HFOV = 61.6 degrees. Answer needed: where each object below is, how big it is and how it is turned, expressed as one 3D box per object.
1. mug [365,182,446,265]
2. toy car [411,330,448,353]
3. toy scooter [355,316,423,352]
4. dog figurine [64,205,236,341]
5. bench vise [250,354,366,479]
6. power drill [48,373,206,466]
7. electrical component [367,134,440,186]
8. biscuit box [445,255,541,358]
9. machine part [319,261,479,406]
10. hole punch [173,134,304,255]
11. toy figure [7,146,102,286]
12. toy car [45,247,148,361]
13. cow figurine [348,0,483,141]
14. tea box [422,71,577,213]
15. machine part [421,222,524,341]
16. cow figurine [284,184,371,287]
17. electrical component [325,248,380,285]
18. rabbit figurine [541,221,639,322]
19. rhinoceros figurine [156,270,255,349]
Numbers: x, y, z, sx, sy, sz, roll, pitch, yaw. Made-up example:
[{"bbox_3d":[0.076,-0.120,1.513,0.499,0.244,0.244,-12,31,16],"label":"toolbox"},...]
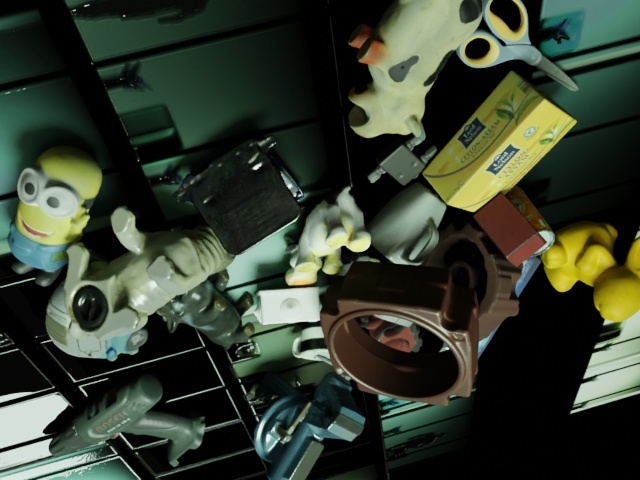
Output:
[{"bbox_3d":[0.126,-0.021,0.742,0.080,0.110,0.107,30,104,-30],"label":"mug"},{"bbox_3d":[0.212,0.195,0.981,0.056,0.074,0.201,12,127,-26],"label":"toy car"},{"bbox_3d":[0.132,0.147,0.916,0.135,0.075,0.183,-21,129,0],"label":"toy scooter"},{"bbox_3d":[-0.196,0.047,0.656,0.172,0.121,0.190,-35,167,13],"label":"dog figurine"},{"bbox_3d":[-0.042,0.279,0.902,0.128,0.241,0.223,24,88,-36],"label":"bench vise"},{"bbox_3d":[-0.325,0.330,0.946,0.232,0.086,0.207,-42,122,18],"label":"power drill"},{"bbox_3d":[0.109,-0.102,0.714,0.094,0.021,0.063,-40,131,19],"label":"electrical component"},{"bbox_3d":[0.268,0.087,0.842,0.059,0.063,0.202,27,114,8],"label":"biscuit box"},{"bbox_3d":[0.109,0.130,0.730,0.201,0.087,0.201,4,133,22],"label":"machine part"},{"bbox_3d":[-0.088,-0.060,0.662,0.142,0.092,0.115,-29,103,13],"label":"hole punch"},{"bbox_3d":[-0.307,-0.029,0.615,0.082,0.089,0.180,15,133,-23],"label":"toy figure"},{"bbox_3d":[-0.296,0.096,0.694,0.103,0.109,0.161,-40,149,-46],"label":"toy car"},{"bbox_3d":[0.098,-0.195,0.589,0.127,0.086,0.195,25,119,-27],"label":"cow figurine"},{"bbox_3d":[0.228,-0.118,0.692,0.098,0.068,0.169,8,132,-43],"label":"tea box"},{"bbox_3d":[0.217,0.062,0.799,0.056,0.179,0.179,8,128,-28],"label":"machine part"},{"bbox_3d":[-0.004,-0.002,0.736,0.068,0.098,0.167,8,147,-31],"label":"cow figurine"},{"bbox_3d":[0.049,0.048,0.818,0.078,0.045,0.102,-11,133,-9],"label":"electrical component"},{"bbox_3d":[0.460,0.056,0.864,0.162,0.173,0.121,-19,130,6],"label":"rabbit figurine"},{"bbox_3d":[-0.176,0.093,0.778,0.112,0.073,0.190,-26,136,21],"label":"rhinoceros figurine"}]
